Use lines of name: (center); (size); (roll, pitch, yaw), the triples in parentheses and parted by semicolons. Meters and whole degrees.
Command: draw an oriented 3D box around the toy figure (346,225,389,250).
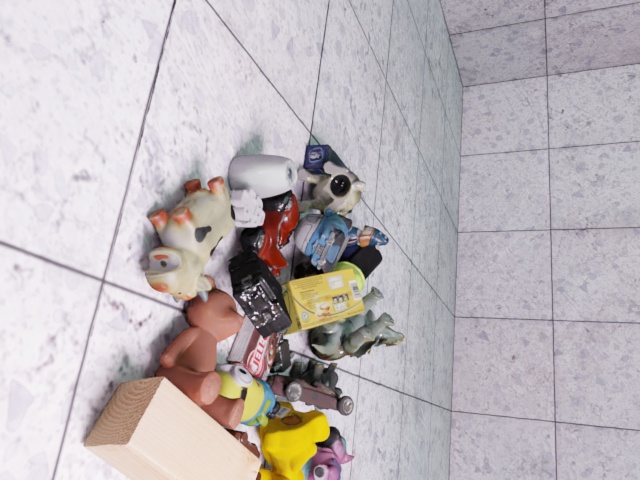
toy figure: (0.091, -0.008, 1.313); (0.057, 0.155, 0.064); (52, 43, -57)

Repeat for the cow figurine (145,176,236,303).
cow figurine: (-0.186, 0.005, 0.776); (0.127, 0.086, 0.195); (67, 30, -28)

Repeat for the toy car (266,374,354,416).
toy car: (-0.020, 0.298, 1.044); (0.202, 0.089, 0.053); (25, 68, -34)

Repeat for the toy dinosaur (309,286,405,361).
toy dinosaur: (0.052, 0.223, 1.248); (0.404, 0.192, 0.131); (-6, 53, -50)

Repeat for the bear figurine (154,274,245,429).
bear figurine: (-0.154, 0.154, 0.783); (0.196, 0.132, 0.120); (-65, 147, -36)

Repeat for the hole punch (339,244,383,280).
hole punch: (0.088, 0.047, 1.413); (0.116, 0.092, 0.142); (-49, 144, -15)

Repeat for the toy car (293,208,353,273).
toy car: (-0.002, -0.003, 1.081); (0.162, 0.103, 0.109); (-50, 164, -71)

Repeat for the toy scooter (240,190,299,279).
toy scooter: (-0.086, -0.007, 1.011); (0.184, 0.075, 0.135); (-64, 146, -43)

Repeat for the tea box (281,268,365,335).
tea box: (-0.002, 0.119, 1.057); (0.169, 0.068, 0.098); (-7, 76, -39)

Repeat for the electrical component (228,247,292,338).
electrical component: (-0.097, 0.094, 0.902); (0.134, 0.058, 0.115); (60, 5, -34)

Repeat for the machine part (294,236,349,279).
machine part: (0.005, 0.034, 1.208); (0.243, 0.079, 0.079); (-59, 140, -51)

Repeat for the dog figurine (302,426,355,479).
dog figurine: (0.004, 0.506, 1.149); (0.219, 0.109, 0.191); (21, 69, -68)

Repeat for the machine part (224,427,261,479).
machine part: (-0.155, 0.391, 0.852); (0.179, 0.056, 0.179); (0, 90, -66)

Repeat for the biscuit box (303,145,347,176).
biscuit box: (0.029, -0.160, 1.297); (0.202, 0.059, 0.063); (40, 54, -60)

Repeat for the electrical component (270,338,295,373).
electrical component: (-0.078, 0.229, 1.078); (0.094, 0.021, 0.063); (-20, 106, -65)

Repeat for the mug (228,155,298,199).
mug: (-0.092, -0.117, 0.962); (0.109, 0.107, 0.080); (-48, 133, -55)

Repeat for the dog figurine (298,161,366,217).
dog figurine: (0.054, -0.099, 1.227); (0.190, 0.173, 0.121); (13, 88, -59)

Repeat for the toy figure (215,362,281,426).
toy figure: (-0.129, 0.264, 0.889); (0.180, 0.082, 0.089); (60, 35, -52)

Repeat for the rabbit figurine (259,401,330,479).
rabbit figurine: (-0.058, 0.412, 0.995); (0.162, 0.122, 0.173); (-36, 132, -66)

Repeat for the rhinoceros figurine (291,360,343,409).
rhinoceros figurine: (0.000, 0.322, 1.186); (0.190, 0.073, 0.112); (37, 54, -61)
